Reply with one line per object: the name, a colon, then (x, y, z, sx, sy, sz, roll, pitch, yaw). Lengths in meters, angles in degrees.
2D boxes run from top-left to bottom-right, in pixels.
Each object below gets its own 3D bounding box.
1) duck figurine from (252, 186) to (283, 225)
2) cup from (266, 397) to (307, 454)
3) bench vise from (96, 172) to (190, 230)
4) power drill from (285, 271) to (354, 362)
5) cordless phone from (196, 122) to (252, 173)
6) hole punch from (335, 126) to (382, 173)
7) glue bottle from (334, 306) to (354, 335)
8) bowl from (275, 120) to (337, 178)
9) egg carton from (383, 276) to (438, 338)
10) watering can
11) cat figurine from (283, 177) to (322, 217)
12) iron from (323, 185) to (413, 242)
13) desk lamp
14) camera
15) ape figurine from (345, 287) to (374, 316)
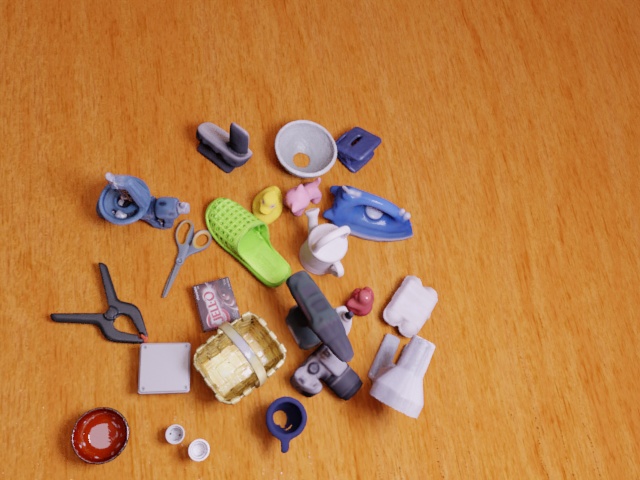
duck figurine: (-0.128, -0.098, 1.451, 0.077, 0.086, 0.105, 25, 67, -5)
cup: (-0.082, 0.414, 1.280, 0.092, 0.095, 0.118, 5, 70, -13)
bench vise: (-0.408, -0.104, 1.307, 0.208, 0.219, 0.121, -12, 74, -18)
power drill: (-0.011, 0.188, 1.315, 0.076, 0.208, 0.229, -27, 80, -21)
cordless phone: (-0.235, -0.262, 1.426, 0.147, 0.185, 0.094, 33, 67, -1)
hole punch: (0.098, -0.255, 1.562, 0.101, 0.091, 0.109, 43, 67, 3)
glue bottle: (0.050, 0.189, 1.350, 0.037, 0.173, 0.078, -14, 75, -18)
bowl: (-0.044, -0.230, 1.525, 0.168, 0.074, 0.167, 5, 70, -13)
egg carton: (0.231, 0.170, 1.460, 0.107, 0.069, 0.150, 36, 66, 0)
watering can: (0.011, 0.006, 1.392, 0.173, 0.194, 0.101, 42, 67, 3)
cat figurine: (-0.044, -0.115, 1.461, 0.128, 0.117, 0.067, -41, 85, -23)
iron: (0.146, -0.074, 1.484, 0.258, 0.141, 0.119, 18, 68, -8)
desk lamp: (0.185, 0.306, 1.322, 0.118, 0.213, 0.203, 28, 67, -4)
camera: (0.025, 0.318, 1.338, 0.137, 0.100, 0.143, 45, 67, 4)
ape figurine: (0.105, 0.148, 1.422, 0.078, 0.092, 0.076, -12, 75, -18)
